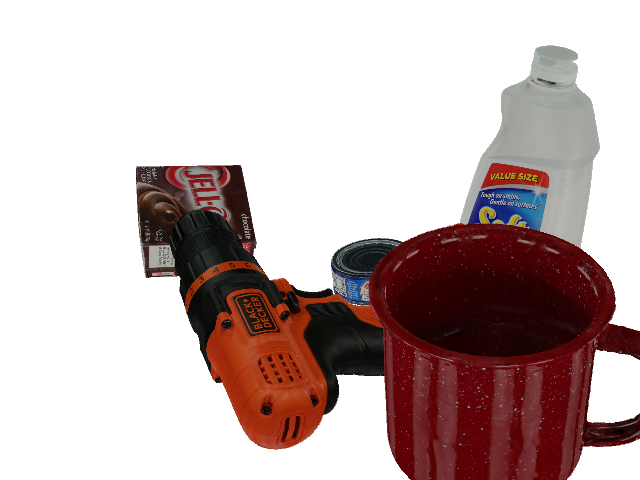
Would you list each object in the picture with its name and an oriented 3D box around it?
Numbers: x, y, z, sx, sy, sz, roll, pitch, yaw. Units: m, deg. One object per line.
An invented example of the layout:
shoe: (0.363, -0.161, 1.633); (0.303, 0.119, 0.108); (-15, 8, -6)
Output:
mug: (0.078, 0.053, 0.425); (0.117, 0.081, 0.093); (6, 34, 15)
bleach bottle: (0.145, -0.022, 0.784); (0.067, 0.251, 0.103); (-21, 39, -36)
pudding box: (-0.103, -0.018, 0.872); (0.090, 0.039, 0.113); (-3, 40, -11)
power drill: (0.013, 0.037, 0.639); (0.187, 0.057, 0.184); (-8, 42, -21)
tuna can: (0.054, 0.030, 1.070); (0.086, 0.034, 0.086); (-6, 25, 3)
